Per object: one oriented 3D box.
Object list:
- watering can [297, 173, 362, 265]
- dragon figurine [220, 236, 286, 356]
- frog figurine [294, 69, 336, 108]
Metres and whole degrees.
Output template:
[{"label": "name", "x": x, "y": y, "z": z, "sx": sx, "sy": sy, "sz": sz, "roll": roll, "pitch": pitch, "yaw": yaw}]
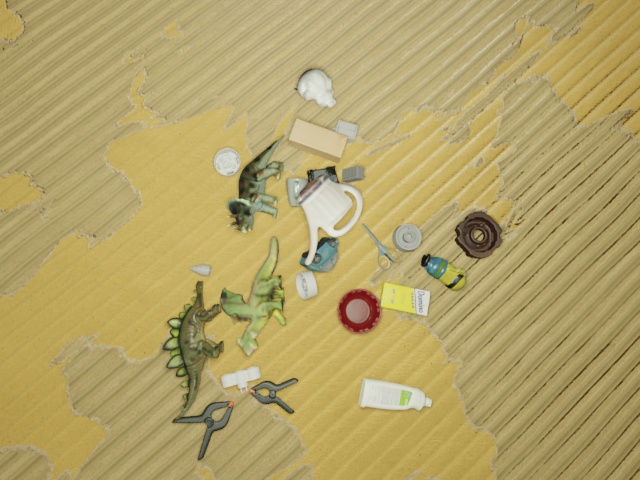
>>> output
[{"label": "watering can", "x": 0.006, "y": -0.093, "z": 1.846, "sx": 0.224, "sy": 0.103, "sz": 0.353, "roll": 45, "pitch": 66, "yaw": -2}, {"label": "dragon figurine", "x": -0.244, "y": 0.202, "z": 1.849, "sx": 0.242, "sy": 0.121, "sz": 0.415, "roll": -8, "pitch": 76, "yaw": 3}, {"label": "frog figurine", "x": -0.008, "y": -0.578, "z": 1.991, "sx": 0.139, "sy": 0.120, "sz": 0.161, "roll": -30, "pitch": 71, "yaw": -27}]
